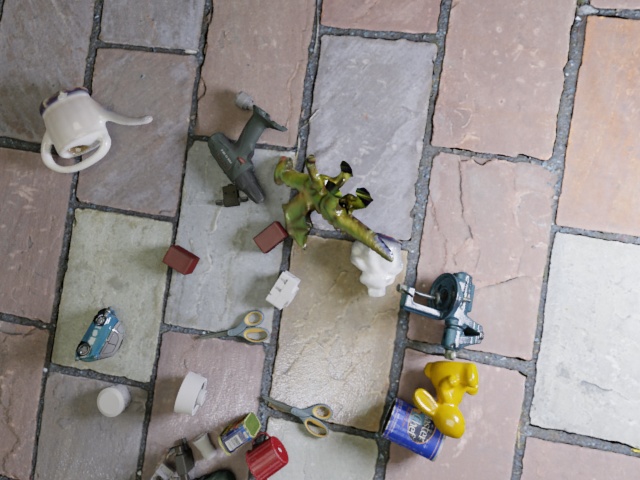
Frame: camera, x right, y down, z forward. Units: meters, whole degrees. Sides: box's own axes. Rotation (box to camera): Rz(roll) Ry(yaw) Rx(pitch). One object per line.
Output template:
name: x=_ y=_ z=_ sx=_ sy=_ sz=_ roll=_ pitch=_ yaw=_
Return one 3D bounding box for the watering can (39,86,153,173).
watering can: x=-0.647 y=-0.331 z=1.443 sx=0.346 sy=0.104 sz=0.225 roll=-28 pitch=85 yaw=8

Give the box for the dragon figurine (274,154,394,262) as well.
dragon figurine: x=0.004 y=-0.067 z=1.323 sx=0.238 sy=0.123 sz=0.415 roll=-44 pitch=70 yaw=41

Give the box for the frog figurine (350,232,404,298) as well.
frog figurine: x=0.141 y=0.064 z=1.309 sx=0.137 sy=0.122 sz=0.161 roll=15 pitch=80 yaw=-10
